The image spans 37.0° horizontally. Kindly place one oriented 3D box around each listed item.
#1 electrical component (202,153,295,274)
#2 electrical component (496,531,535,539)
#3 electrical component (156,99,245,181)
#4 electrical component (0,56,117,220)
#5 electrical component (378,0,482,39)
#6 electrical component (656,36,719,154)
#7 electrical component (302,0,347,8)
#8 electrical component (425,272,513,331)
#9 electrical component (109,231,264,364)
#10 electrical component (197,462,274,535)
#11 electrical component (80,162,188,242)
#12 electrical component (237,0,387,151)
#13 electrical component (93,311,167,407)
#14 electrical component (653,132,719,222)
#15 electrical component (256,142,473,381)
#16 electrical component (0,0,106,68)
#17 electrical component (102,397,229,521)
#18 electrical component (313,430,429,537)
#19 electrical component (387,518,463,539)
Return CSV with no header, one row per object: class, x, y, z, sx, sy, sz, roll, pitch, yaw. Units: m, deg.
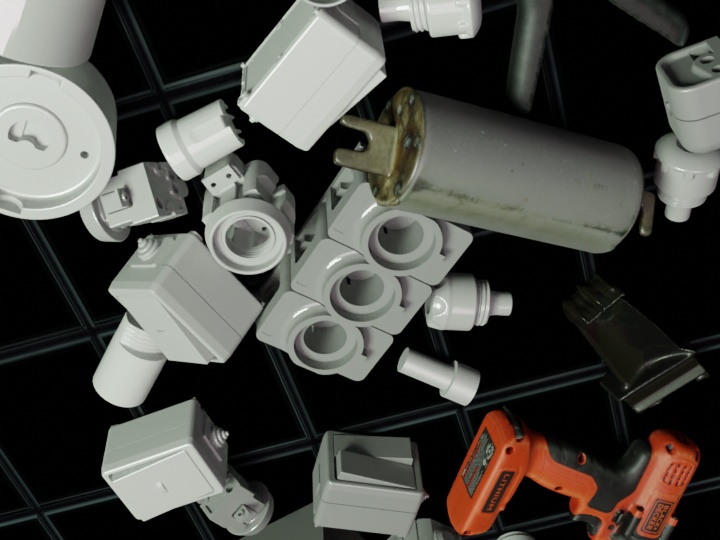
electrical component,-0.076,-0.034,0.734,0.058,0.057,0.078,-29,122,16
electrical component,0.144,0.270,0.967,0.045,0.055,0.045,-2,125,-3
electrical component,-0.104,-0.086,0.706,0.046,0.040,0.040,-27,123,7
electrical component,-0.206,-0.093,0.681,0.108,0.060,0.108,-2,126,-3
electrical component,0.043,-0.164,0.659,0.062,0.048,0.048,-5,126,8
electrical component,0.248,-0.117,0.699,0.095,0.053,0.059,-19,124,10
electrical component,-0.030,-0.198,0.608,0.044,0.077,0.079,-24,123,12
electrical component,0.081,0.024,0.795,0.062,0.043,0.043,3,125,-7
electrical component,-0.127,0.018,0.751,0.062,0.061,0.096,0,139,48
electrical component,-0.104,0.191,0.895,0.048,0.066,0.055,-49,131,-3
electrical component,-0.154,-0.047,0.722,0.055,0.066,0.048,-16,91,17
electrical component,-0.032,-0.122,0.672,0.061,0.061,0.096,32,117,-24
electrical component,-0.165,0.059,0.803,0.043,0.043,0.081,22,121,-18
electrical component,0.225,-0.062,0.744,0.048,0.048,0.062,-3,132,-2
electrical component,0.000,0.000,0.761,0.089,0.061,0.150,25,120,-20
electrical component,-0.193,-0.168,0.603,0.108,0.108,0.060,21,115,-18
electrical component,-0.149,0.152,0.859,0.096,0.061,0.061,-20,124,10
electrical component,0.013,0.174,0.885,0.096,0.061,0.061,9,124,-10
electrical component,0.059,0.266,0.961,0.080,0.051,0.080,-2,126,-3
